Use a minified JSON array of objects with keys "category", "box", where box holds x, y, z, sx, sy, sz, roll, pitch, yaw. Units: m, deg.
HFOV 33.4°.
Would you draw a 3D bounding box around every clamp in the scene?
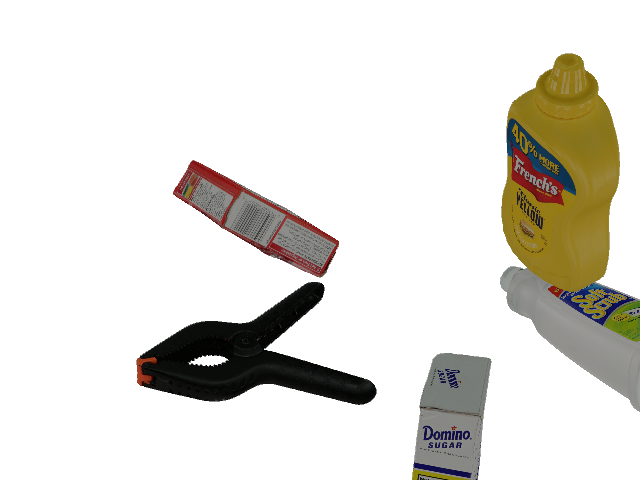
[{"category":"clamp","box":[-0.061,0.110,0.979,0.209,0.036,0.165,-12,37,-22]}]

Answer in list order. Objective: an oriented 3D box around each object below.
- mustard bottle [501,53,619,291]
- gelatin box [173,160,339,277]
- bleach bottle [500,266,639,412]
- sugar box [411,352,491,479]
[{"category":"mustard bottle","box":[0.172,-0.054,0.765,0.058,0.191,0.096,-24,51,-14]},{"category":"gelatin box","box":[-0.041,-0.014,0.693,0.089,0.030,0.073,28,2,-37]},{"category":"bleach bottle","box":[0.258,0.080,1.043,0.102,0.068,0.251,-16,24,-25]},{"category":"sugar box","box":[0.082,0.173,0.720,0.048,0.176,0.093,5,17,11]}]
